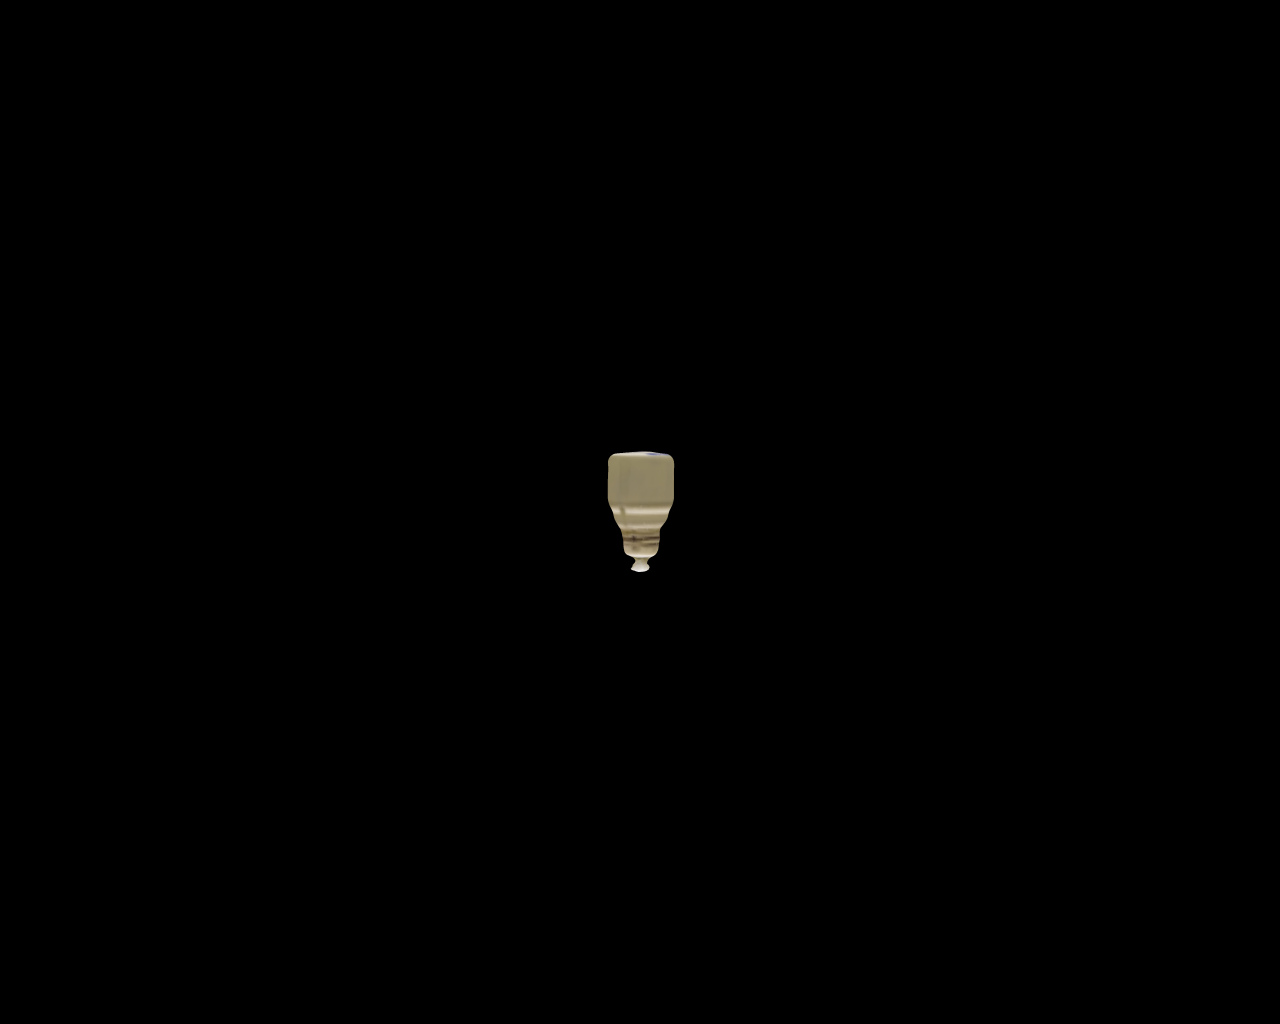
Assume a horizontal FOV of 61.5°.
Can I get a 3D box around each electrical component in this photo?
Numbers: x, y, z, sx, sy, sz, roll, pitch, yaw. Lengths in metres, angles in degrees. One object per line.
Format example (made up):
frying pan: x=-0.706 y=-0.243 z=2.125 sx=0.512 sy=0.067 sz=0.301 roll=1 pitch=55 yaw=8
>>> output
electrical component: x=0.001 y=-0.003 z=0.650 sx=0.040 sy=0.078 sz=0.040 roll=0 pitch=2 yaw=0
